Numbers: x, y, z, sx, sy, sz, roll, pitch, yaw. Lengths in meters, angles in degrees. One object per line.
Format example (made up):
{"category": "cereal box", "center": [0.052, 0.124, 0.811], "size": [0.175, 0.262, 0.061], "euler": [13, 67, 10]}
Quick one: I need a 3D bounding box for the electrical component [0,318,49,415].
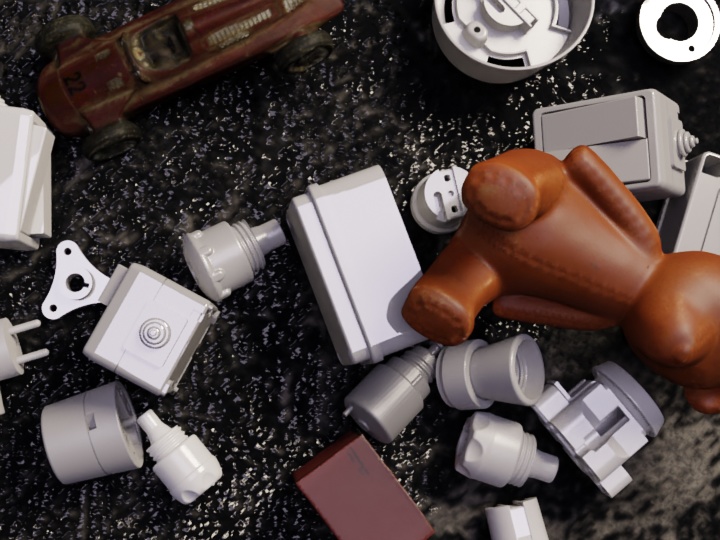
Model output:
{"category": "electrical component", "center": [-0.233, 0.053, 0.663], "size": [0.079, 0.043, 0.077], "euler": [-17, 87, -6]}

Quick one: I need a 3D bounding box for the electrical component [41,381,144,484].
{"category": "electrical component", "center": [-0.164, 0.101, 0.659], "size": [0.047, 0.055, 0.055], "euler": [-16, 87, -2]}

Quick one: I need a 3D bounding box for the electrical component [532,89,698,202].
{"category": "electrical component", "center": [0.161, -0.075, 0.675], "size": [0.096, 0.061, 0.061], "euler": [-6, 84, 31]}

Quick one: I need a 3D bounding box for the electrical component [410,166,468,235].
{"category": "electrical component", "center": [0.055, -0.046, 0.693], "size": [0.040, 0.046, 0.040], "euler": [1, 84, -5]}

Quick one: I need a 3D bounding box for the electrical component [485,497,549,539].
{"category": "electrical component", "center": [0.101, 0.171, 0.683], "size": [0.040, 0.040, 0.046], "euler": [-12, 80, -6]}

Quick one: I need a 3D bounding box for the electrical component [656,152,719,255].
{"category": "electrical component", "center": [0.249, -0.008, 0.701], "size": [0.109, 0.056, 0.108], "euler": [19, 84, -3]}

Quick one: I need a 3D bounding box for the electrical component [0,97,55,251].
{"category": "electrical component", "center": [-0.222, -0.063, 0.664], "size": [0.061, 0.061, 0.096], "euler": [6, 85, -4]}

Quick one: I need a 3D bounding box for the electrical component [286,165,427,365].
{"category": "electrical component", "center": [0.000, 0.000, 0.669], "size": [0.057, 0.078, 0.113], "euler": [-20, 87, -9]}

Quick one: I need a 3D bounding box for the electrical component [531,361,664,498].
{"category": "electrical component", "center": [0.154, 0.095, 0.684], "size": [0.057, 0.058, 0.078], "euler": [-40, 89, -4]}

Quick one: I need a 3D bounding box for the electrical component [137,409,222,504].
{"category": "electrical component", "center": [-0.116, 0.114, 0.672], "size": [0.035, 0.035, 0.061], "euler": [-40, 87, -7]}

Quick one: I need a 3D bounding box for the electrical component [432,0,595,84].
{"category": "electrical component", "center": [0.096, -0.170, 0.698], "size": [0.099, 0.064, 0.099], "euler": [0, 85, -5]}

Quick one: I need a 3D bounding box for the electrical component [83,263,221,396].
{"category": "electrical component", "center": [-0.127, 0.035, 0.646], "size": [0.061, 0.096, 0.061], "euler": [28, 84, -1]}

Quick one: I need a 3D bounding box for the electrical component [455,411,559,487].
{"category": "electrical component", "center": [0.095, 0.118, 0.684], "size": [0.062, 0.043, 0.043], "euler": [19, 84, -5]}

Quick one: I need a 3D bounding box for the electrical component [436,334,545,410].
{"category": "electrical component", "center": [0.082, 0.065, 0.676], "size": [0.055, 0.045, 0.045], "euler": [-9, 85, 35]}

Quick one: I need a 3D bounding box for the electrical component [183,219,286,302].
{"category": "electrical component", "center": [-0.078, -0.012, 0.681], "size": [0.062, 0.048, 0.048], "euler": [-27, 88, -13]}

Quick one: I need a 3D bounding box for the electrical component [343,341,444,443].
{"category": "electrical component", "center": [0.025, 0.074, 0.684], "size": [0.040, 0.040, 0.078], "euler": [46, 70, 0]}
